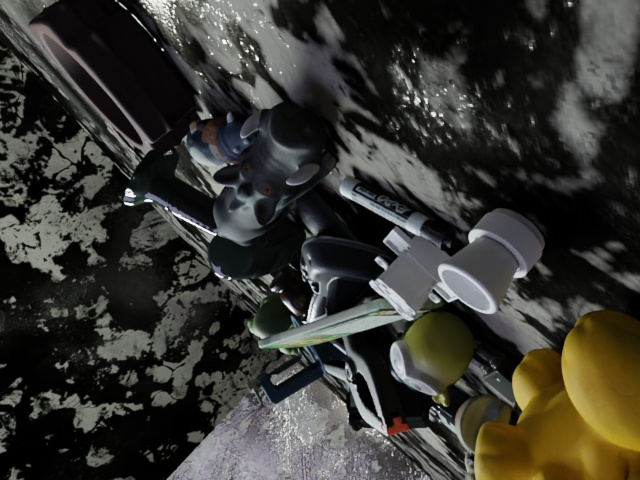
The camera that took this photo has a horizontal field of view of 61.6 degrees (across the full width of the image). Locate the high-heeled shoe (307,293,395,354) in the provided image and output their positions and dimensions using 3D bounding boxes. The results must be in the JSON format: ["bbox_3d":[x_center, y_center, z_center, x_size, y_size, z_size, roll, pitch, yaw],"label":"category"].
[{"bbox_3d":[0.066,0.133,0.803,0.145,0.086,0.248,27,158,20],"label":"high-heeled shoe"}]

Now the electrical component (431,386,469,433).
[{"bbox_3d":[0.203,0.252,0.796,0.075,0.048,0.119,33,162,38],"label":"electrical component"}]

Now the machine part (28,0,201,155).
[{"bbox_3d":[-0.257,-0.212,0.684,0.201,0.087,0.201,26,156,50],"label":"machine part"}]

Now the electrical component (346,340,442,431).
[{"bbox_3d":[0.105,0.205,0.759,0.134,0.115,0.058,-7,146,15],"label":"electrical component"}]

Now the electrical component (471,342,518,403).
[{"bbox_3d":[0.197,0.144,0.554,0.094,0.021,0.063,41,165,15],"label":"electrical component"}]

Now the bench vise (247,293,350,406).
[{"bbox_3d":[-0.008,0.219,0.946,0.223,0.241,0.129,63,168,-9],"label":"bench vise"}]

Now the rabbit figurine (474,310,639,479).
[{"bbox_3d":[0.188,0.123,0.346,0.163,0.122,0.173,35,144,38],"label":"rabbit figurine"}]

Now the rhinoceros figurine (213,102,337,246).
[{"bbox_3d":[-0.048,-0.058,0.474,0.073,0.112,0.190,49,147,0],"label":"rhinoceros figurine"}]

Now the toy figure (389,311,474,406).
[{"bbox_3d":[0.121,0.127,0.607,0.082,0.089,0.180,24,170,14],"label":"toy figure"}]

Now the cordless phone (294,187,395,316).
[{"bbox_3d":[-0.001,-0.002,0.621,0.184,0.089,0.146,53,170,14],"label":"cordless phone"}]

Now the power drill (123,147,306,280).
[{"bbox_3d":[-0.122,-0.028,0.664,0.207,0.086,0.232,37,-166,-1],"label":"power drill"}]

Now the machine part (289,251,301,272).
[{"bbox_3d":[-0.056,0.008,0.834,0.084,0.039,0.138,49,-179,17],"label":"machine part"}]

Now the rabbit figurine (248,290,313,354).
[{"bbox_3d":[-0.066,0.148,1.044,0.121,0.159,0.170,40,-176,10],"label":"rabbit figurine"}]

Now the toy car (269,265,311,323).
[{"bbox_3d":[-0.041,0.070,0.902,0.089,0.053,0.202,44,-173,-12],"label":"toy car"}]

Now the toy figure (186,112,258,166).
[{"bbox_3d":[-0.113,-0.113,0.626,0.064,0.057,0.155,6,-174,-30],"label":"toy figure"}]

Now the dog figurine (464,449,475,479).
[{"bbox_3d":[0.212,0.263,0.638,0.190,0.121,0.172,52,179,-36],"label":"dog figurine"}]

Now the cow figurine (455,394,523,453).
[{"bbox_3d":[0.217,0.200,0.485,0.195,0.085,0.127,24,159,18],"label":"cow figurine"}]
